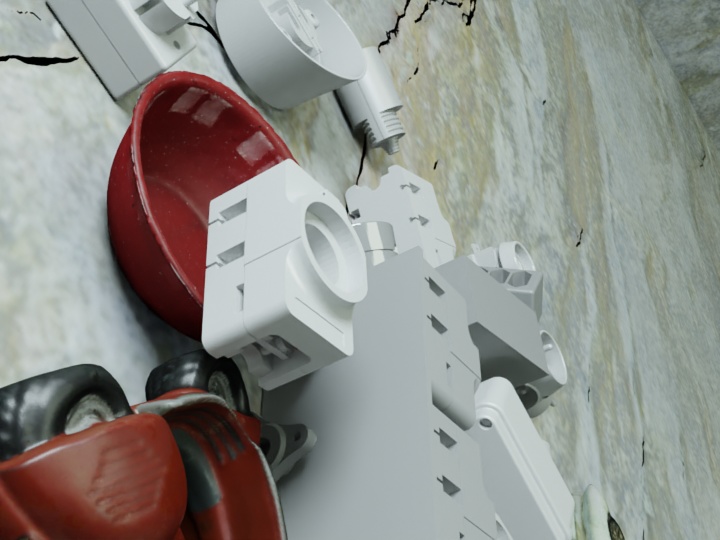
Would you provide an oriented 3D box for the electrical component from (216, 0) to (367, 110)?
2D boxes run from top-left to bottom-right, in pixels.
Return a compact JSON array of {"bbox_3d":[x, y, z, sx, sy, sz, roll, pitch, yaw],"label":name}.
[{"bbox_3d":[-0.049,-0.160,0.733,0.099,0.064,0.099,43,33,-38],"label":"electrical component"}]

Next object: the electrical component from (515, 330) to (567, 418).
[{"bbox_3d":[0.122,0.089,0.821,0.079,0.077,0.044,43,33,-39],"label":"electrical component"}]

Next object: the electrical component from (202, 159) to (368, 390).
[{"bbox_3d":[-0.034,0.000,0.498,0.050,0.056,0.089,40,35,-41],"label":"electrical component"}]

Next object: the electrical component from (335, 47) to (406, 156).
[{"bbox_3d":[0.010,-0.128,0.840,0.081,0.043,0.043,66,26,1],"label":"electrical component"}]

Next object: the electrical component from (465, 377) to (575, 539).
[{"bbox_3d":[0.083,0.138,0.704,0.113,0.078,0.057,61,23,-8],"label":"electrical component"}]

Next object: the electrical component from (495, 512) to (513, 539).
[{"bbox_3d":[0.042,0.197,0.592,0.089,0.062,0.150,58,26,-13],"label":"electrical component"}]

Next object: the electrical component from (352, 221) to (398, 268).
[{"bbox_3d":[0.000,0.000,0.697,0.055,0.055,0.047,10,62,-60],"label":"electrical component"}]

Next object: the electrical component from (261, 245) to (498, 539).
[{"bbox_3d":[0.007,0.093,0.567,0.060,0.105,0.186,43,33,-38],"label":"electrical component"}]

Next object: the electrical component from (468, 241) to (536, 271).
[{"bbox_3d":[0.116,0.005,0.908,0.048,0.055,0.066,10,59,-60],"label":"electrical component"}]

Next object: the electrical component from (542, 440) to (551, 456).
[{"bbox_3d":[0.114,0.153,0.777,0.055,0.055,0.047,31,45,-50],"label":"electrical component"}]

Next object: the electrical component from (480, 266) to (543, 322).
[{"bbox_3d":[0.110,0.041,0.865,0.047,0.066,0.076,-47,139,-63],"label":"electrical component"}]

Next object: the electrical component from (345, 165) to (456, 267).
[{"bbox_3d":[0.033,-0.021,0.781,0.056,0.050,0.089,20,50,-56],"label":"electrical component"}]

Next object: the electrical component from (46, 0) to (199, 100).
[{"bbox_3d":[-0.114,-0.142,0.579,0.065,0.077,0.047,57,27,-17],"label":"electrical component"}]
